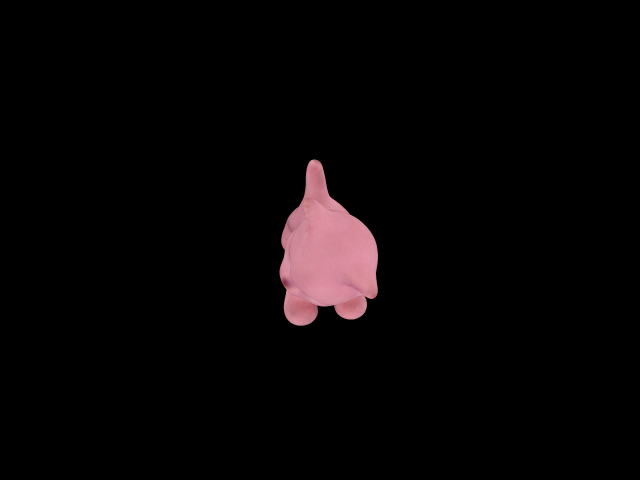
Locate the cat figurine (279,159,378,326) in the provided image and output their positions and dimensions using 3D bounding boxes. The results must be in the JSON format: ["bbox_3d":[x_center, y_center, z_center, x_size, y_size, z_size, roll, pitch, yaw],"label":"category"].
[{"bbox_3d":[0.004,0.001,0.400,0.067,0.118,0.127,-5,53,-4],"label":"cat figurine"}]
